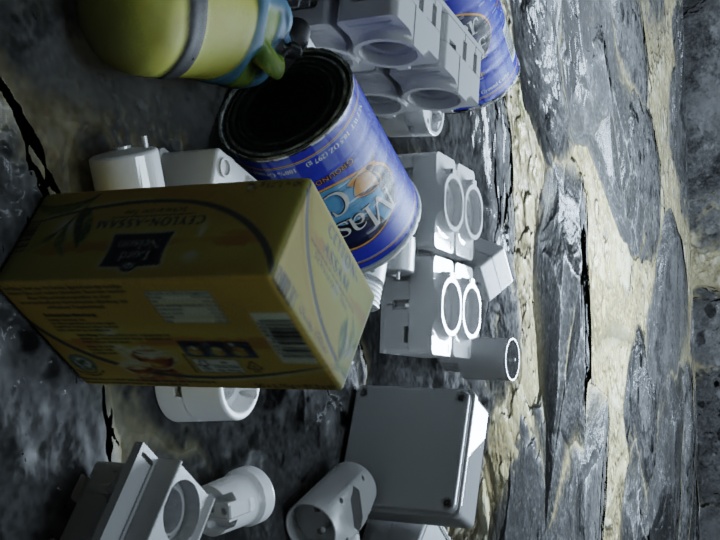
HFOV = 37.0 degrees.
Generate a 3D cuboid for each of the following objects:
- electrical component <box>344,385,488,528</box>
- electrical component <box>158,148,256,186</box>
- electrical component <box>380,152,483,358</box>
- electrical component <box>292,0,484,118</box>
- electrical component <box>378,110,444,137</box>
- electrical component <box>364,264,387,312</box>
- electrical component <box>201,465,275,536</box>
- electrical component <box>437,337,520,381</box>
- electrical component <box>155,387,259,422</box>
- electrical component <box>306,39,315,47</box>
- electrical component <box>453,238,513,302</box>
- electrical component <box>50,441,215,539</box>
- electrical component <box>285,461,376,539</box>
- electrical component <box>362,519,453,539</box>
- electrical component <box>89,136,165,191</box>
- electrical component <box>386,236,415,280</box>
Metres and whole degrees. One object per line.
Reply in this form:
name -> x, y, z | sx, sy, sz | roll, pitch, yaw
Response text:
electrical component -> 0.046, 0.158, 0.914 | 0.056, 0.109, 0.108 | 49, 46, -56
electrical component -> -0.096, -0.023, 0.694 | 0.100, 0.048, 0.099 | 40, 53, -59
electrical component -> 0.071, -0.011, 1.028 | 0.105, 0.060, 0.186 | 15, 75, -63
electrical component -> 0.020, -0.182, 0.878 | 0.186, 0.105, 0.060 | 27, 65, -61
electrical component -> 0.047, -0.150, 0.999 | 0.055, 0.047, 0.055 | -2, 90, -64
electrical component -> 0.000, 0.000, 0.900 | 0.043, 0.043, 0.081 | 44, 50, -56
electrical component -> -0.086, 0.155, 0.720 | 0.046, 0.040, 0.040 | -7, 95, -58
electrical component -> 0.117, 0.090, 1.096 | 0.043, 0.081, 0.043 | 4, 85, -63
electrical component -> -0.097, 0.071, 0.691 | 0.055, 0.047, 0.055 | -1, 90, -64
electrical component -> -0.042, -0.141, 0.819 | 0.081, 0.043, 0.043 | 54, 42, -49
electrical component -> 0.104, 0.006, 1.102 | 0.077, 0.066, 0.047 | -38, 128, -24
electrical component -> -0.136, 0.166, 0.587 | 0.078, 0.063, 0.121 | 62, 36, -43
electrical component -> -0.020, 0.203, 0.850 | 0.077, 0.043, 0.079 | -32, 118, -61
electrical component -> 0.031, 0.256, 0.940 | 0.096, 0.061, 0.061 | -63, 143, -32
electrical component -> -0.133, -0.038, 0.629 | 0.040, 0.040, 0.078 | -34, 119, -60
electrical component -> 0.030, -0.029, 0.967 | 0.040, 0.040, 0.078 | 19, 71, -63
